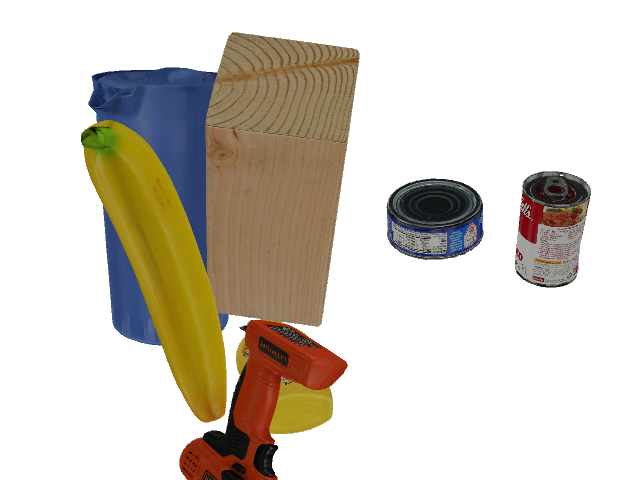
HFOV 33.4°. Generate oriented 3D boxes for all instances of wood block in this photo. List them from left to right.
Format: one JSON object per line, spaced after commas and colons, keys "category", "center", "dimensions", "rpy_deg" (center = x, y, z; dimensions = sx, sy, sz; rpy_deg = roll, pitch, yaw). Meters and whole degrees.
{"category": "wood block", "center": [-0.031, -0.036, 0.762], "dimensions": [0.091, 0.090, 0.206], "rpy_deg": [8, -38, 1]}

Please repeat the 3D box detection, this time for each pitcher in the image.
{"category": "pitcher", "center": [-0.130, -0.036, 0.977], "dimensions": [0.149, 0.243, 0.145], "rpy_deg": [0, 15, -7]}

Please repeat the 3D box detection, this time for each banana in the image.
{"category": "banana", "center": [-0.089, 0.010, 0.573], "dimensions": [0.037, 0.198, 0.069], "rpy_deg": [-10, 36, 13]}

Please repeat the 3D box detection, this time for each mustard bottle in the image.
{"category": "mustard bottle", "center": [-0.050, 0.148, 1.261], "dimensions": [0.096, 0.058, 0.192], "rpy_deg": [-8, 30, -9]}

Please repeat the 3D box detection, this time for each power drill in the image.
{"category": "power drill", "center": [-0.044, 0.181, 0.981], "dimensions": [0.057, 0.188, 0.185], "rpy_deg": [15, 11, -47]}

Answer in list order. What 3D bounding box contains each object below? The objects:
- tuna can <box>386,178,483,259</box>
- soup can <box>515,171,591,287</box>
{"category": "tuna can", "center": [0.101, -0.020, 0.945], "dimensions": [0.086, 0.034, 0.086], "rpy_deg": [-4, 33, 2]}
{"category": "soup can", "center": [0.239, -0.011, 1.101], "dimensions": [0.068, 0.102, 0.068], "rpy_deg": [-1, 34, 0]}
